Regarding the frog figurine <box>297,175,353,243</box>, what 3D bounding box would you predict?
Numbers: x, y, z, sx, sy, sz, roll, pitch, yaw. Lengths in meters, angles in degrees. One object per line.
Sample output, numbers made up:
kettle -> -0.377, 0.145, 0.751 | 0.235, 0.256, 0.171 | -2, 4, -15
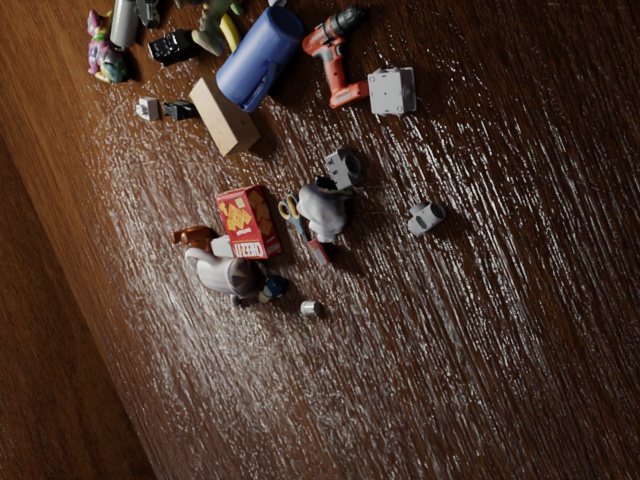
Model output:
frog figurine -> 0.004, -0.065, 1.296 | 0.138, 0.124, 0.157 | 20, 113, 13

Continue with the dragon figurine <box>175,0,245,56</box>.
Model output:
dragon figurine -> -0.265, -0.643, 1.201 | 0.122, 0.246, 0.404 | 11, 118, 46

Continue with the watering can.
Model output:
watering can -> -0.281, 0.131, 1.629 | 0.224, 0.106, 0.341 | 7, 148, 33
